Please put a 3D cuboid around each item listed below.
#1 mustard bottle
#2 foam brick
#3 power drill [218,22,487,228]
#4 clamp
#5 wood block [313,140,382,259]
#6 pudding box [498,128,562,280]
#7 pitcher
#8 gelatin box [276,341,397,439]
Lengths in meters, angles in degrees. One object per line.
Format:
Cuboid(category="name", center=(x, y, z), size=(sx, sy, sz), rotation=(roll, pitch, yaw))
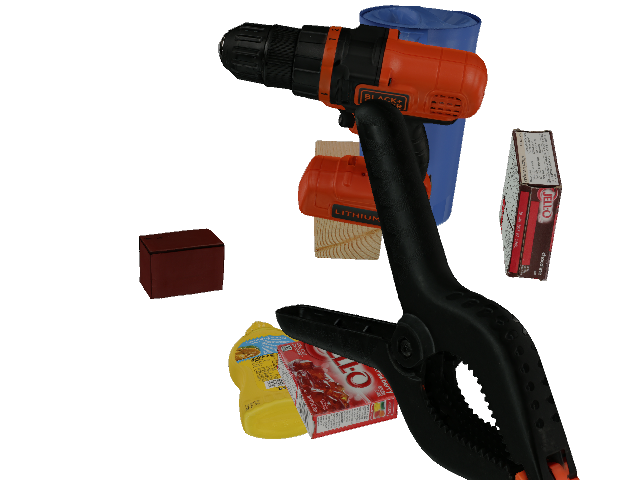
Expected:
Cuboid(category="mustard bottle", center=(-0.058, 0.153, 1.260), size=(0.096, 0.058, 0.192), rotation=(-8, 30, -10))
Cuboid(category="foam brick", center=(-0.142, 0.023, 1.090), size=(0.078, 0.051, 0.053), rotation=(-7, 21, -21))
Cuboid(category="power drill", center=(0.020, -0.083, 0.786), size=(0.184, 0.057, 0.188), rotation=(11, -29, 6))
Cuboid(category="clamp", center=(0.055, 0.040, 0.536), size=(0.036, 0.165, 0.210), rotation=(-12, 42, -35))
Cuboid(category="wood block", center=(0.037, -0.061, 1.521), size=(0.091, 0.090, 0.206), rotation=(2, 28, -3))
Cuboid(category="pudding box", center=(0.179, -0.033, 0.911), size=(0.039, 0.090, 0.113), rotation=(5, 31, 2))
Cuboid(category="pitcher", center=(0.101, -0.136, 1.200), size=(0.149, 0.243, 0.145), rotation=(-11, 26, -30))
Cuboid(category="gelatin box", center=(0.012, 0.112, 0.853), size=(0.073, 0.030, 0.089), rotation=(-10, 37, -17))
